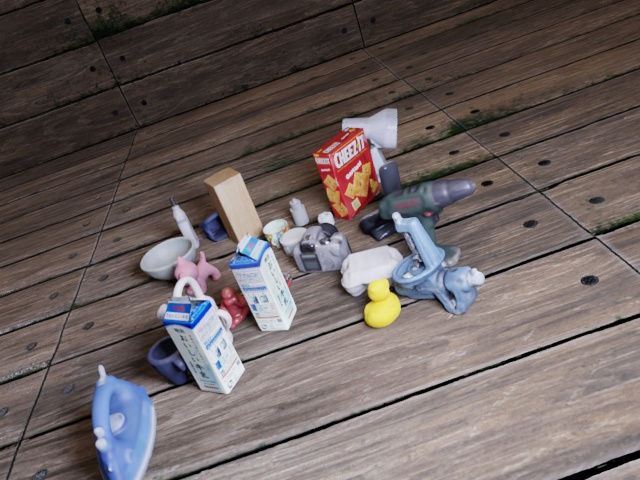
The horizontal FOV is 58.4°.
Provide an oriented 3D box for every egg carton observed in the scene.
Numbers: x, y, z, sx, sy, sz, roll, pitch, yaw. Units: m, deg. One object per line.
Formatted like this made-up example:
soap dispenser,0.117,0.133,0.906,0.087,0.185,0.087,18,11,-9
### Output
egg carton,0.122,0.071,1.332,0.150,0.069,0.107,-15,30,9

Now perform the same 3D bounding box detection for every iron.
iron,-0.395,0.359,1.096,0.118,0.142,0.257,-23,30,-5

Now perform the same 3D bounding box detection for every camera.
camera,0.014,0.005,1.473,0.142,0.101,0.137,-5,33,25

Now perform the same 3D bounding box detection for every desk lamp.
desk lamp,0.158,-0.285,1.749,0.203,0.214,0.118,-13,31,12

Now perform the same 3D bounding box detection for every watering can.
watering can,-0.284,0.171,1.284,0.172,0.194,0.101,-17,30,5

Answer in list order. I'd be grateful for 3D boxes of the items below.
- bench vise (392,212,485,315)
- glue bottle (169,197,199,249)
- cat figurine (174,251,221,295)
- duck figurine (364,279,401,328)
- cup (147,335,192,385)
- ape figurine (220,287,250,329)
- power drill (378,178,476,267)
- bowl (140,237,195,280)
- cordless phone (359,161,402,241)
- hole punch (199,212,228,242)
bench vise,0.232,0.037,1.173,0.206,0.220,0.121,-3,34,27
glue bottle,-0.421,-0.055,1.756,0.037,0.173,0.078,-26,31,-10
cat figurine,-0.339,0.084,1.535,0.067,0.118,0.128,0,36,31
duck figurine,0.126,0.128,1.221,0.077,0.086,0.105,0,36,31
cup,-0.307,0.270,1.235,0.092,0.095,0.117,-36,34,-25
ape figurine,-0.210,0.153,1.372,0.077,0.092,0.076,-14,30,10
power drill,0.254,-0.042,1.299,0.228,0.209,0.076,-2,35,29
bowl,-0.429,0.066,1.662,0.167,0.075,0.167,-15,30,9
cordless phone,0.159,-0.106,1.484,0.148,0.185,0.094,-28,31,-14
hole punch,-0.321,-0.059,1.785,0.109,0.091,0.100,-35,33,-24
